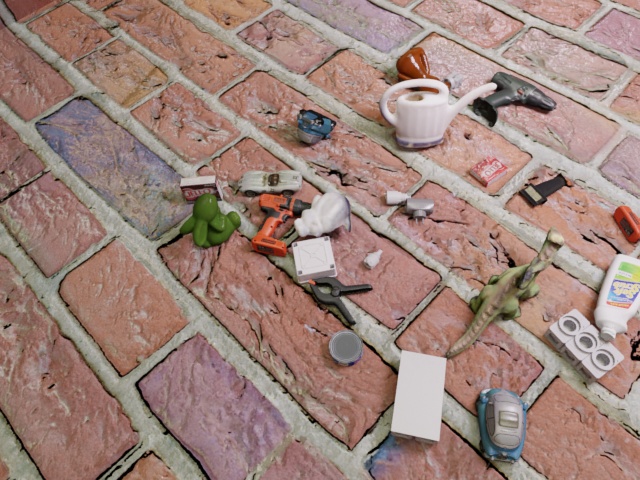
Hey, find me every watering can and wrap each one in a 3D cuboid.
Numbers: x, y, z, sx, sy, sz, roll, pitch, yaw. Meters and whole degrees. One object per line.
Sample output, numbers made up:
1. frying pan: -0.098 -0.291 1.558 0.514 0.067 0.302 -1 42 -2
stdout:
1. watering can: 0.356 -0.390 1.592 0.347 0.219 0.106 0 40 6

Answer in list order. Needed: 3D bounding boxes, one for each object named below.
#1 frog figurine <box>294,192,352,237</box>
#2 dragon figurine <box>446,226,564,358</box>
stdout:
1. frog figurine: 0.004 -0.073 1.456 0.160 0.120 0.140 -4 49 -17
2. dragon figurine: 0.462 0.117 1.248 0.123 0.237 0.415 39 67 20
